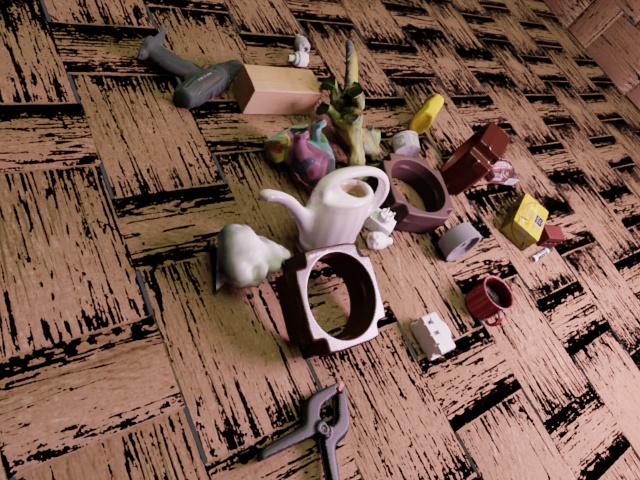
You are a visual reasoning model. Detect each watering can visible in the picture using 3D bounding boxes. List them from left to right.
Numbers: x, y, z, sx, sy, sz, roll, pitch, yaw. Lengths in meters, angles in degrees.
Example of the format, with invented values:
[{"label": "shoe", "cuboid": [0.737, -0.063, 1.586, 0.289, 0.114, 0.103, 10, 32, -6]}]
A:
[{"label": "watering can", "cuboid": [0.003, -0.054, 1.081, 0.350, 0.219, 0.106, -14, 47, -36]}]

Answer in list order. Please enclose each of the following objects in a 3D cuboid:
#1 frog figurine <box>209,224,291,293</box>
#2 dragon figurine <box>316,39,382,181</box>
[{"label": "frog figurine", "cuboid": [-0.128, 0.030, 1.003, 0.160, 0.120, 0.140, -3, 40, -21]}, {"label": "dragon figurine", "cuboid": [0.102, -0.325, 1.390, 0.238, 0.122, 0.419, 50, 43, -47]}]
